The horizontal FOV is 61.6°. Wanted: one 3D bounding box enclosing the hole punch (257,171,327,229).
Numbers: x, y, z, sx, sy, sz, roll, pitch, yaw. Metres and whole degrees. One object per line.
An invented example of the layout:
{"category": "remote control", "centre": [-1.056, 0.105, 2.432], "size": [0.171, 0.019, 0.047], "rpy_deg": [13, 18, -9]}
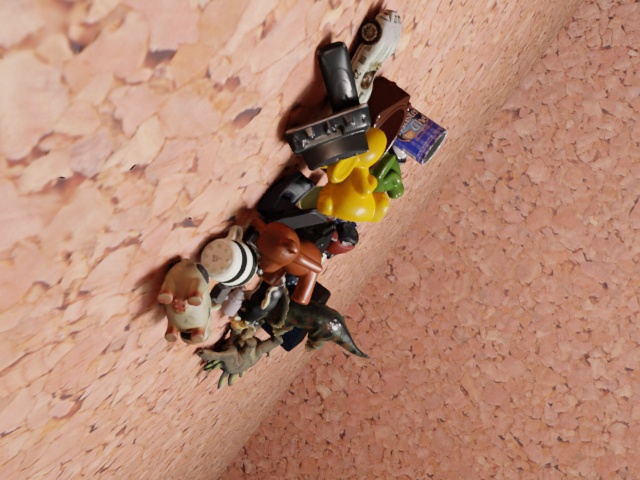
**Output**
{"category": "hole punch", "centre": [-0.058, -0.070, 1.040], "size": [0.116, 0.092, 0.142], "rpy_deg": [-15, 173, 10]}

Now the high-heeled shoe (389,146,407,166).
{"category": "high-heeled shoe", "centre": [0.154, -0.199, 1.469], "size": [0.145, 0.086, 0.248], "rpy_deg": [-17, 139, -9]}

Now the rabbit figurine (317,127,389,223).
{"category": "rabbit figurine", "centre": [0.056, -0.129, 0.988], "size": [0.162, 0.122, 0.173], "rpy_deg": [7, 117, -38]}

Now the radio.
{"category": "radio", "centre": [-0.077, 0.206, 1.573], "size": [0.073, 0.131, 0.229], "rpy_deg": [-32, 156, -55]}

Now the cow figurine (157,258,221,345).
{"category": "cow figurine", "centre": [-0.223, 0.111, 0.923], "size": [0.127, 0.086, 0.194], "rpy_deg": [-87, -179, -46]}

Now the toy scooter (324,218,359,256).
{"category": "toy scooter", "centre": [-0.003, -0.004, 1.311], "size": [0.183, 0.075, 0.135], "rpy_deg": [24, 130, -36]}

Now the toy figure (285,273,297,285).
{"category": "toy figure", "centre": [-0.043, 0.061, 1.466], "size": [0.154, 0.064, 0.058], "rpy_deg": [-54, -175, -6]}

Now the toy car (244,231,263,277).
{"category": "toy car", "centre": [-0.122, 0.026, 1.131], "size": [0.089, 0.053, 0.202], "rpy_deg": [-47, 168, -5]}

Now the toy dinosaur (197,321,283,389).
{"category": "toy dinosaur", "centre": [-0.209, 0.309, 1.490], "size": [0.198, 0.105, 0.471], "rpy_deg": [-46, 160, 11]}

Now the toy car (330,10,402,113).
{"category": "toy car", "centre": [0.078, -0.297, 0.924], "size": [0.073, 0.056, 0.201], "rpy_deg": [-30, 155, -56]}

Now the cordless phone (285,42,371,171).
{"category": "cordless phone", "centre": [0.003, -0.216, 0.864], "size": [0.147, 0.089, 0.184], "rpy_deg": [-19, 136, 2]}

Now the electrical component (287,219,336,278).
{"category": "electrical component", "centre": [-0.033, 0.016, 1.182], "size": [0.134, 0.058, 0.114], "rpy_deg": [-38, 158, -41]}

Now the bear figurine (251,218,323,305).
{"category": "bear figurine", "centre": [-0.070, 0.040, 1.011], "size": [0.132, 0.120, 0.195], "rpy_deg": [-61, 160, 3]}

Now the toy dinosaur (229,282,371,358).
{"category": "toy dinosaur", "centre": [-0.022, 0.208, 1.391], "size": [0.192, 0.405, 0.131], "rpy_deg": [127, -20, -66]}

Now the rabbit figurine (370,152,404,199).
{"category": "rabbit figurine", "centre": [0.150, -0.152, 1.360], "size": [0.170, 0.121, 0.158], "rpy_deg": [-58, 159, -51]}

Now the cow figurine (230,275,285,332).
{"category": "cow figurine", "centre": [-0.145, 0.152, 1.225], "size": [0.167, 0.068, 0.098], "rpy_deg": [-54, -161, 14]}

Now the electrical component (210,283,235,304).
{"category": "electrical component", "centre": [-0.213, 0.115, 1.124], "size": [0.063, 0.021, 0.094], "rpy_deg": [-56, 165, 17]}

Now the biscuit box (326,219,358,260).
{"category": "biscuit box", "centre": [0.047, -0.012, 1.485], "size": [0.063, 0.059, 0.202], "rpy_deg": [-26, 165, -17]}

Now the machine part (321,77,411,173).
{"category": "machine part", "centre": [0.093, -0.220, 1.114], "size": [0.201, 0.087, 0.201], "rpy_deg": [-38, 160, -42]}
